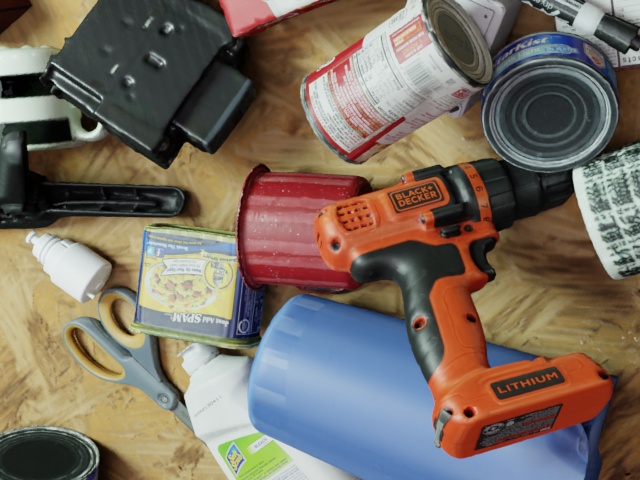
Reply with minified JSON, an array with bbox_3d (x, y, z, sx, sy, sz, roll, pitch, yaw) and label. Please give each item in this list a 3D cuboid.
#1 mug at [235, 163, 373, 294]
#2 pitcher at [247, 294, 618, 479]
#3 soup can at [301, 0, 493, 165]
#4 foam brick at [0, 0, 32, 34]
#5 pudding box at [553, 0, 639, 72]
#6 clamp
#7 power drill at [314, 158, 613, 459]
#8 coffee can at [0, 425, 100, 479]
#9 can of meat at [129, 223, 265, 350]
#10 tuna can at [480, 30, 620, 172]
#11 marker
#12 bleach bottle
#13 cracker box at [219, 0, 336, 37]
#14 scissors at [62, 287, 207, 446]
[{"bbox_3d":[-0.005,0.001,0.775,0.082,0.093,0.117,3,138,16],"label":"mug"},{"bbox_3d":[0.077,0.130,0.759,0.243,0.144,0.149,17,101,18],"label":"pitcher"},{"bbox_3d":[0.047,-0.100,0.663,0.102,0.068,0.068,-30,93,33],"label":"soup can"},{"bbox_3d":[-0.276,-0.199,0.835,0.053,0.051,0.078,-32,93,26],"label":"foam brick"},{"bbox_3d":[0.190,-0.163,0.666,0.090,0.039,0.113,-4,107,24],"label":"pudding box"},{"bbox_3d":[-0.221,-0.034,0.844,0.210,0.164,0.036,-12,68,45],"label":"clamp"},{"bbox_3d":[0.107,0.031,0.670,0.184,0.188,0.057,-16,146,-9],"label":"power drill"},{"bbox_3d":[-0.248,0.249,0.936,0.103,0.102,0.140,14,111,17],"label":"coffee can"},{"bbox_3d":[-0.091,0.034,0.822,0.102,0.057,0.084,8,94,19],"label":"can of meat"},{"bbox_3d":[0.143,-0.085,0.669,0.086,0.033,0.086,5,128,6],"label":"tuna can"},{"bbox_3d":[0.143,-0.148,0.657,0.121,0.020,0.020,31,115,13],"label":"marker"},{"bbox_3d":[-0.021,0.179,0.846,0.103,0.068,0.251,-39,87,25],"label":"bleach bottle"},{"bbox_3d":[0.016,-0.247,0.691,0.214,0.072,0.164,-17,98,27],"label":"cracker box"},{"bbox_3d":[-0.127,0.113,0.892,0.202,0.016,0.096,31,115,10],"label":"scissors"}]
